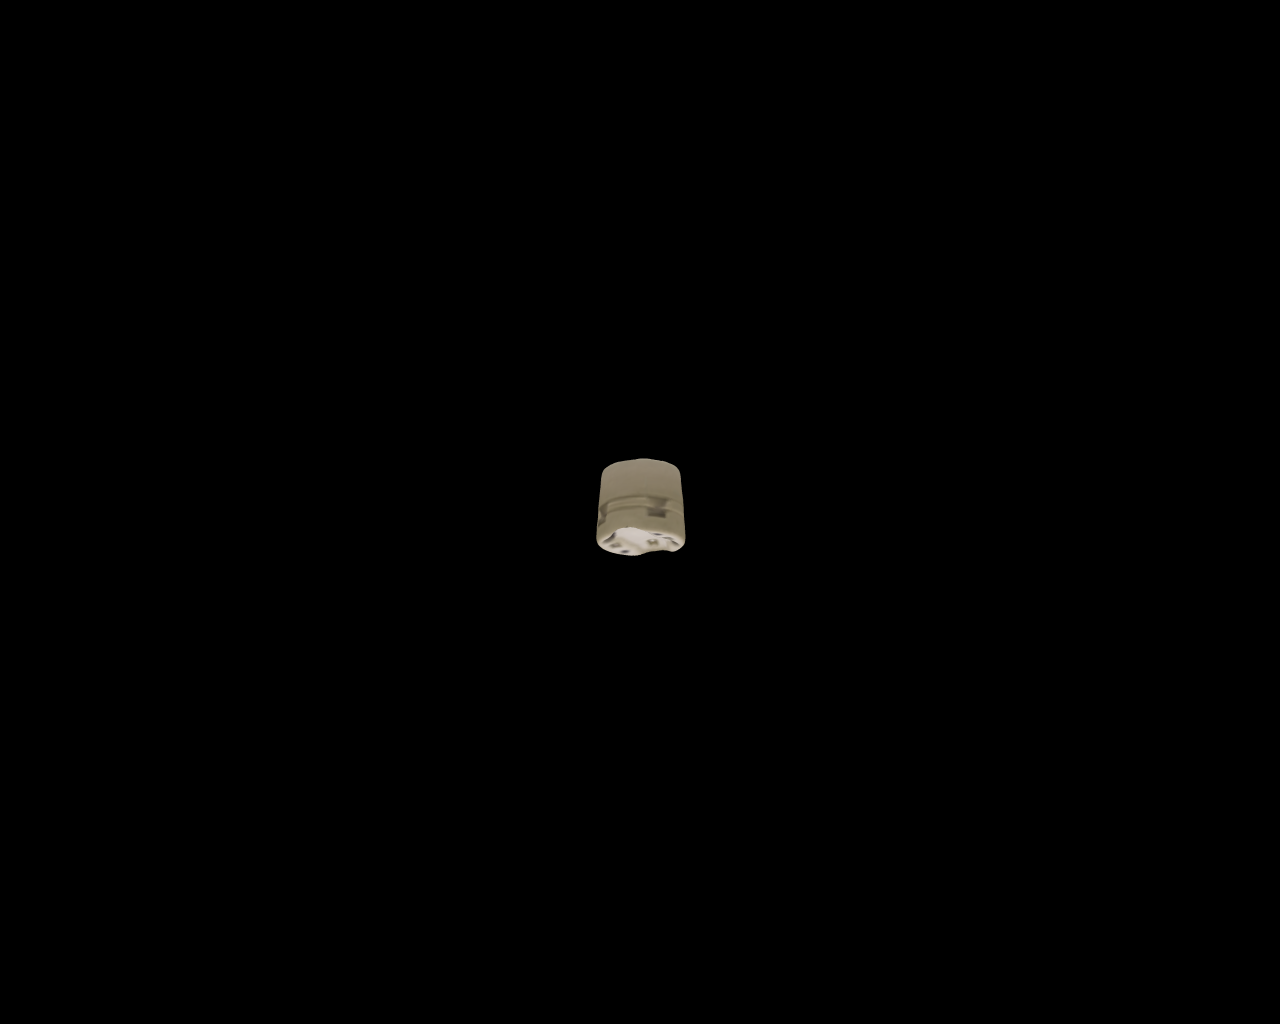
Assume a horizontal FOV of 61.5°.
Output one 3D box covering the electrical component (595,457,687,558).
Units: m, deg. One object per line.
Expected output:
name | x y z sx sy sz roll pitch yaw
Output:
electrical component | 0.001 -0.003 0.650 0.055 0.047 0.055 0 -20 0
